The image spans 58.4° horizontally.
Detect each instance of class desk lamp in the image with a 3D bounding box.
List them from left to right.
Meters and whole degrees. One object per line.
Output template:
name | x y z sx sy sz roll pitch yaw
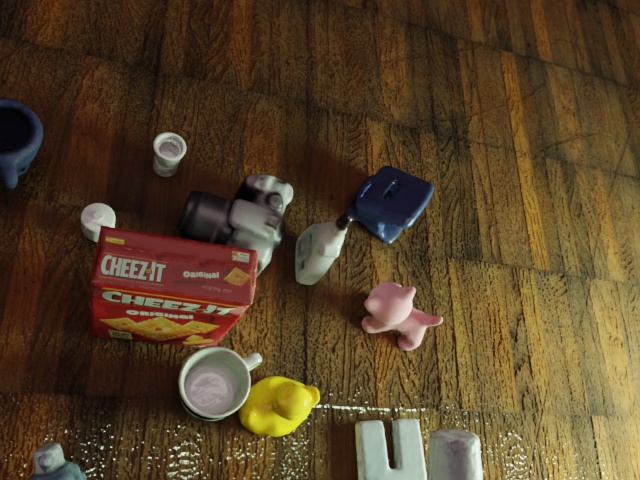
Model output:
desk lamp | 0.129 0.314 0.693 0.118 0.213 0.203 3 68 -21

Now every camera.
camera | -0.119 -0.036 0.804 0.137 0.100 0.143 21 62 -13

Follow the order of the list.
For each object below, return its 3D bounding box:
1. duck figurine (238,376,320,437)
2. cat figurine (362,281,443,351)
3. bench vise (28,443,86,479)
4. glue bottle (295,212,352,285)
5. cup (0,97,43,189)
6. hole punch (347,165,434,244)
duck figurine | -0.049 0.211 0.737 0.105 0.086 0.077 -6 71 -24
cat figurine | 0.116 0.102 0.831 0.128 0.117 0.067 23 62 -11
bench vise | -0.248 0.306 0.540 0.122 0.219 0.207 -34 84 -29
glue bottle | 0.007 0.003 0.797 0.037 0.173 0.078 9 65 -18
cup | -0.396 -0.107 0.725 0.092 0.094 0.117 -12 74 -26
hole punch | 0.112 -0.064 0.914 0.101 0.091 0.109 38 60 -3
